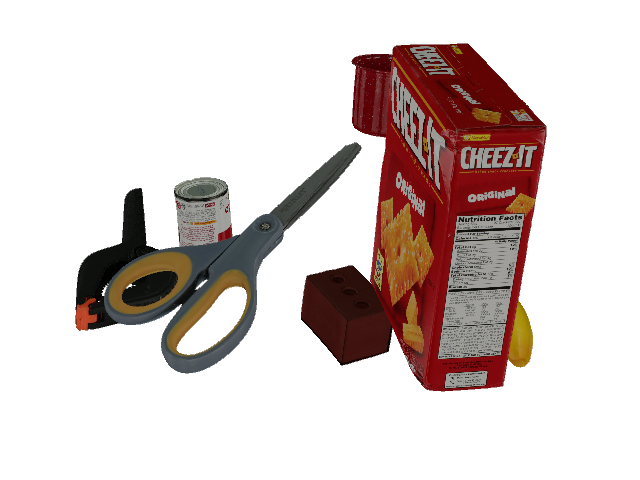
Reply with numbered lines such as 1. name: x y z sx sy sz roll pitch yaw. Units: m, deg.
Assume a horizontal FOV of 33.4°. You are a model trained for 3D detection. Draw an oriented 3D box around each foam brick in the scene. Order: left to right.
1. foam brick: 0.024 0.066 0.967 0.052 0.051 0.078 -13 36 -27

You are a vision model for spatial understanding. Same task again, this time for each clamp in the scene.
1. clamp: -0.175 0.019 1.034 0.165 0.036 0.209 26 38 23

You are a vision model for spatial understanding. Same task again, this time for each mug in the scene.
1. mug: 0.088 -0.175 1.279 0.093 0.081 0.117 20 27 33

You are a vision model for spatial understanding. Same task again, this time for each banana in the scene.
1. banana: 0.168 0.067 1.120 0.069 0.037 0.198 -38 40 -13

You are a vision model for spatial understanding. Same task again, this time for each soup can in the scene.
1. soup can: -0.143 -0.019 1.313 0.068 0.102 0.068 -2 26 1

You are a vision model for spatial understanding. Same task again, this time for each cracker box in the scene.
1. cracker box: 0.093 -0.020 0.802 0.072 0.214 0.164 -4 30 -12

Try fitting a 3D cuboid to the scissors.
1. scissors: -0.053 -0.003 0.629 0.096 0.016 0.201 12 46 17
